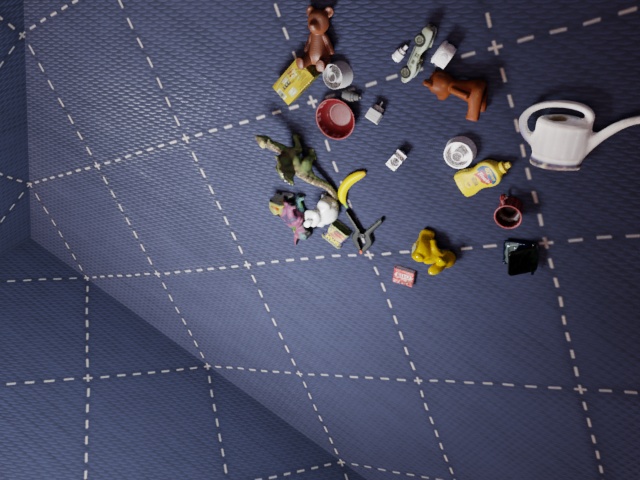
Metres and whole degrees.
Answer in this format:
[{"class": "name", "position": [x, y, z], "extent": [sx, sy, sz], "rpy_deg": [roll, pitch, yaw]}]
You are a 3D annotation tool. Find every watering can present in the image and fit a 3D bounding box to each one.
[{"class": "watering can", "position": [0.786, -0.311, 1.577], "extent": [0.349, 0.106, 0.219], "rpy_deg": [14, 127, 23]}]

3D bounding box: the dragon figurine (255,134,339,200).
[{"class": "dragon figurine", "position": [-0.096, -0.278, 2.040], "extent": [0.410, 0.247, 0.120], "rpy_deg": [47, 127, -1]}]

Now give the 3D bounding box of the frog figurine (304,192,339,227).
[{"class": "frog figurine", "position": [0.006, -0.108, 2.137], "extent": [0.123, 0.163, 0.134], "rpy_deg": [31, 131, 6]}]
